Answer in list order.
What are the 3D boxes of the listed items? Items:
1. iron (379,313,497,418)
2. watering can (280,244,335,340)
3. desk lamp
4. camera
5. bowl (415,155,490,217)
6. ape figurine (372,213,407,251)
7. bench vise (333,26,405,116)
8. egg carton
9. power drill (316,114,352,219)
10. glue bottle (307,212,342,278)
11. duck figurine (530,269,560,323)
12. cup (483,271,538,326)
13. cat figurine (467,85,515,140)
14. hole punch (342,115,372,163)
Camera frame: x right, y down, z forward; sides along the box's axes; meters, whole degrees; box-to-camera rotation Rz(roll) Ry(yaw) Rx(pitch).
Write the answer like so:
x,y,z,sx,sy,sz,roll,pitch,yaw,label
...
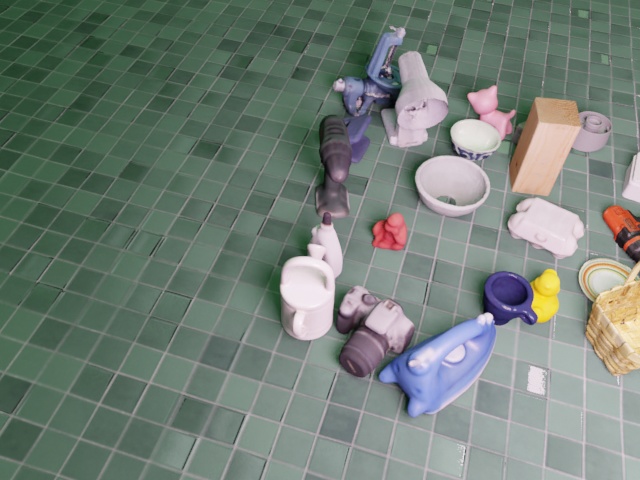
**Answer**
x,y,z,sx,sy,sz,roll,pitch,yaw,label
0.233,0.189,1.001,0.259,0.141,0.118,-29,58,-23,iron
-0.024,0.085,1.041,0.101,0.194,0.172,-7,52,-8,watering can
0.218,-0.324,1.370,0.118,0.214,0.203,-6,51,-7,desk lamp
0.082,0.167,1.039,0.143,0.101,0.137,31,56,21,camera
0.291,-0.109,1.289,0.167,0.075,0.167,1,51,-1,bowl
0.153,-0.022,1.201,0.076,0.092,0.077,-26,56,-21,ape figurine
0.143,-0.418,1.439,0.208,0.220,0.121,-29,57,-23,bench vise
0.485,-0.026,1.233,0.150,0.069,0.107,28,55,19,egg carton
0.031,-0.147,1.222,0.075,0.208,0.229,-2,51,-3,power drill
0.010,0.004,1.121,0.078,0.173,0.037,36,58,24,glue bottle
0.435,0.103,1.116,0.077,0.086,0.105,23,54,16,duck figurine
0.357,0.129,1.085,0.092,0.095,0.117,-27,57,-22,cup
0.433,-0.330,1.446,0.127,0.118,0.067,33,57,22,cat figurine
0.066,-0.254,1.386,0.101,0.091,0.109,19,53,13,hole punch
